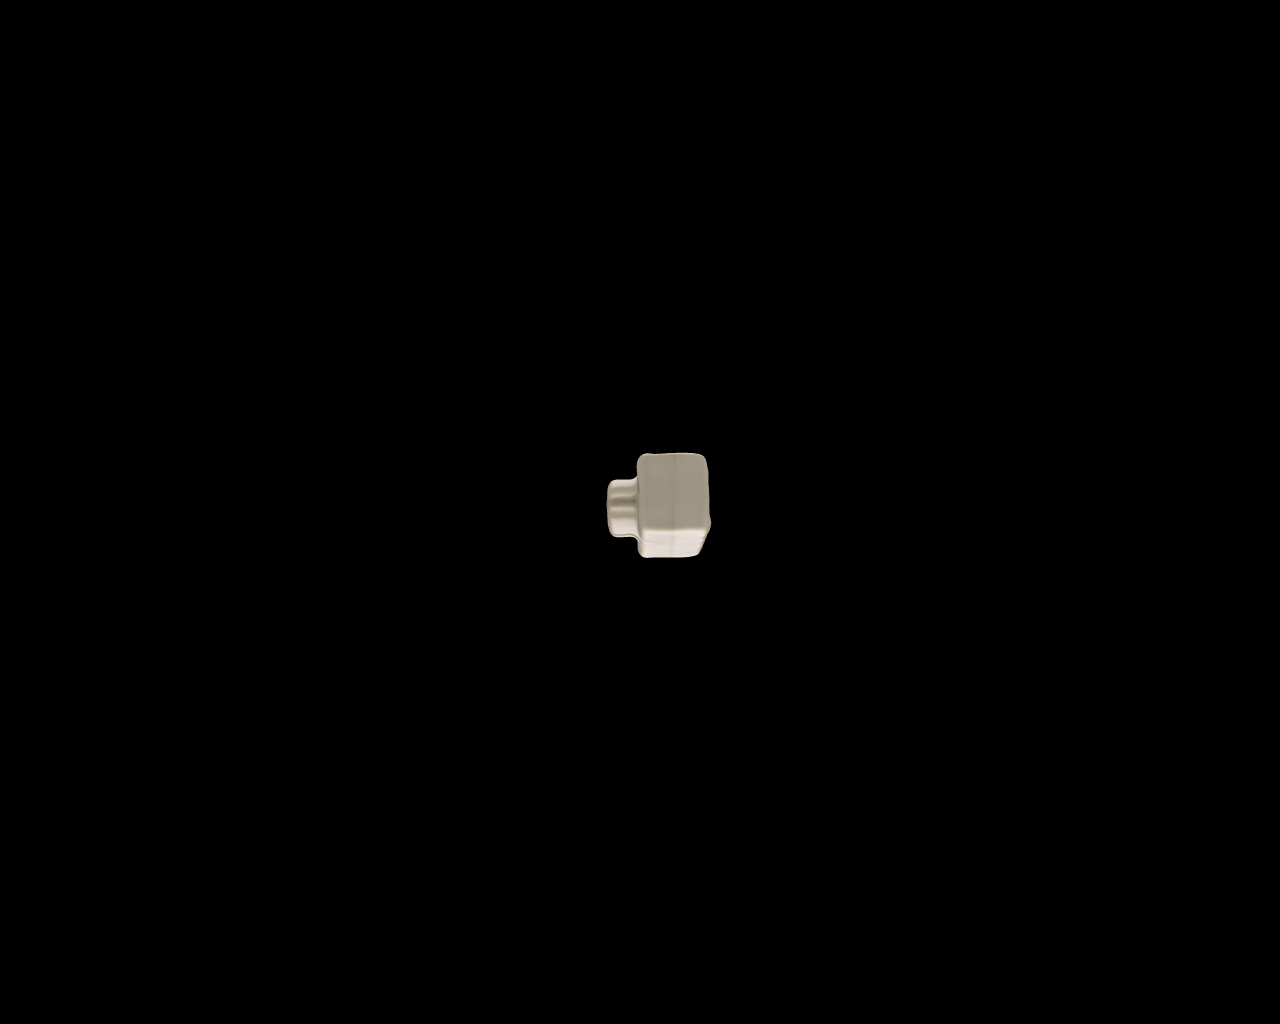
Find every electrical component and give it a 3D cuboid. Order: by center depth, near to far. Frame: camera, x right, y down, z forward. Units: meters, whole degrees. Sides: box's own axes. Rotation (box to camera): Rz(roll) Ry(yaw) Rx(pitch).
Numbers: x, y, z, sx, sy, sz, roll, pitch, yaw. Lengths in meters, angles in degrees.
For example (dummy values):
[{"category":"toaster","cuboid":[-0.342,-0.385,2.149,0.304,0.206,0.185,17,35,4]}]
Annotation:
[{"category":"electrical component","cuboid":[0.001,-0.003,0.650,0.076,0.047,0.083,0,-13,0]}]
